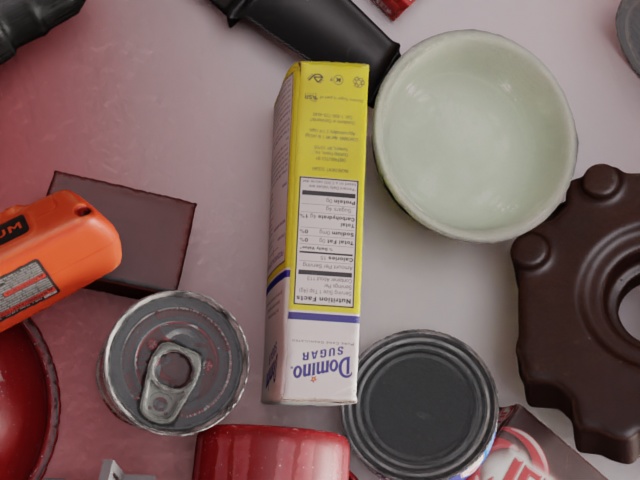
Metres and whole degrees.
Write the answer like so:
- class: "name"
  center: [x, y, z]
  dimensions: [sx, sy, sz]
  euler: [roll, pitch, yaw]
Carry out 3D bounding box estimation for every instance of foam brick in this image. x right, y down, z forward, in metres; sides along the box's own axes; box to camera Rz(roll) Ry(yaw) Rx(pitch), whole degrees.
- class: "foam brick"
  center: [-0.112, 0.000, 0.571]
  dimensions: [0.078, 0.053, 0.051]
  euler: [13, 78, -13]

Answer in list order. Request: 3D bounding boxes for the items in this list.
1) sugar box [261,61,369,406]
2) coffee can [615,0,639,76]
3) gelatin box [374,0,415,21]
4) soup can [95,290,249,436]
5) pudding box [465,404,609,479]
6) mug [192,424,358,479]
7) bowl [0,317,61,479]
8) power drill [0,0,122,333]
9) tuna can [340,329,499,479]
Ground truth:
- class: "sugar box"
  center: [-0.004, 0.001, 0.576]
  dimensions: [0.048, 0.093, 0.176]
  euler: [1, 81, -9]
- class: "coffee can"
  center: [0.269, -0.160, 0.665]
  dimensions: [0.103, 0.103, 0.140]
  euler: [46, 73, -3]
- class: "gelatin box"
  center: [0.051, -0.190, 0.654]
  dimensions: [0.073, 0.030, 0.089]
  euler: [44, 74, -5]
- class: "soup can"
  center: [-0.078, 0.064, 0.543]
  dimensions: [0.068, 0.102, 0.068]
  euler: [2, 81, -14]
- class: "pudding box"
  center: [0.124, 0.163, 0.611]
  dimensions: [0.113, 0.039, 0.090]
  euler: [41, 74, -5]
- class: "mug"
  center: [-0.018, 0.142, 0.559]
  dimensions: [0.117, 0.093, 0.081]
  euler: [15, 71, -37]
- class: "bowl"
  center: [-0.211, 0.085, 0.532]
  dimensions: [0.162, 0.055, 0.162]
  euler: [2, 80, -14]
- class: "power drill"
  center: [-0.170, -0.051, 0.527]
  dimensions: [0.184, 0.057, 0.188]
  euler: [-30, 61, -7]
- class: "tuna can"
  center: [0.056, 0.095, 0.590]
  dimensions: [0.086, 0.033, 0.086]
  euler: [-3, 67, 8]
